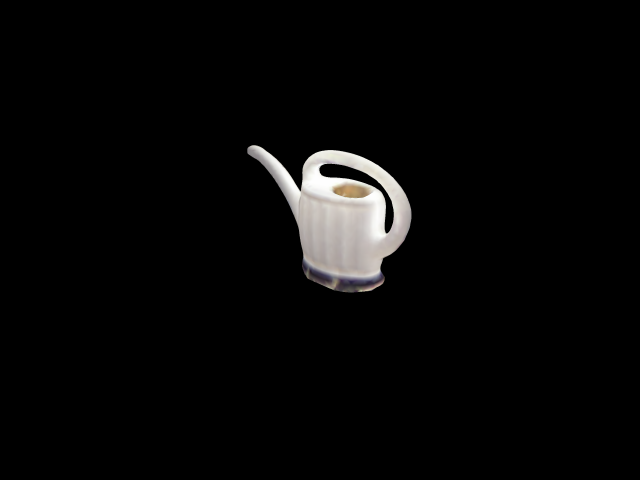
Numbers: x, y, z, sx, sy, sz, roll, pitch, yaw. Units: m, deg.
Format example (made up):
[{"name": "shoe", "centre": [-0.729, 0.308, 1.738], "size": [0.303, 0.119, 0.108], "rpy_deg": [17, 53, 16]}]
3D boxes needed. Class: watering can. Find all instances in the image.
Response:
[{"name": "watering can", "centre": [0.003, -0.043, 0.850], "size": [0.350, 0.221, 0.105], "rpy_deg": [19, 27, 41]}]
